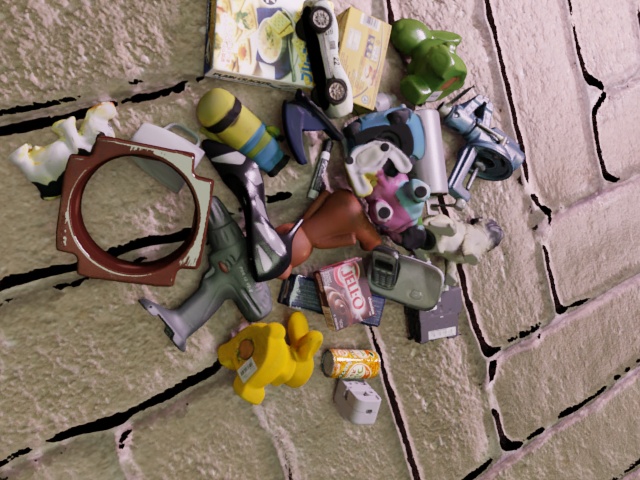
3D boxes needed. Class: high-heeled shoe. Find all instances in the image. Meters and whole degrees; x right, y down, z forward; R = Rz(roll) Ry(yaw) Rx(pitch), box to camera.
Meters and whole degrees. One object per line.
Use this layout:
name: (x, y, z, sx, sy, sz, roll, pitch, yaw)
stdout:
high-heeled shoe: (-0.137, -0.047, 0.891, 0.249, 0.086, 0.145, 41, 62, -1)

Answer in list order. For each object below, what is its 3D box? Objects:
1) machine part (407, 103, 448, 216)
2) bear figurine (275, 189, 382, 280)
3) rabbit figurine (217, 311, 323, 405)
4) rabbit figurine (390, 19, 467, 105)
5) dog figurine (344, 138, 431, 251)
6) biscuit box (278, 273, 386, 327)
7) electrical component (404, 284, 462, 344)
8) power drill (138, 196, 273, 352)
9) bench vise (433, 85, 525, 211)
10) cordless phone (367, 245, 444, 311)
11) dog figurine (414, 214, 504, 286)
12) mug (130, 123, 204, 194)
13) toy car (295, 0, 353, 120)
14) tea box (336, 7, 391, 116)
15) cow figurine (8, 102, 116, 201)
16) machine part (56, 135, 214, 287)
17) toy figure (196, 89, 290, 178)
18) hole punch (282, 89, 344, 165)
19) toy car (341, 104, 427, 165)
machine part: (0.207, -0.168, 1.069, 0.079, 0.079, 0.243, -2, 85, -26)
bear figurine: (-0.004, -0.005, 0.980, 0.196, 0.120, 0.131, -35, 153, 6)
rabbit figurine: (-0.071, 0.203, 0.950, 0.162, 0.122, 0.173, -52, 135, 0)
rabbit figurine: (0.214, -0.370, 1.052, 0.159, 0.121, 0.170, -21, 73, -37)
dog figurine: (0.130, -0.073, 0.993, 0.108, 0.219, 0.191, -34, 74, 1)
biscuit box: (0.025, 0.115, 1.016, 0.202, 0.059, 0.062, 17, 83, -25)
electrical component: (0.237, 0.141, 1.122, 0.115, 0.058, 0.134, -3, 93, -28)
power drill: (-0.198, 0.068, 0.904, 0.207, 0.086, 0.231, -40, 108, -26)
bench vise: (0.313, -0.175, 1.111, 0.223, 0.129, 0.240, 36, 70, -23)
cordless phone: (0.160, 0.057, 0.996, 0.147, 0.184, 0.088, 19, 73, 14)
dog figurine: (0.287, -0.017, 1.134, 0.172, 0.121, 0.190, 50, 43, 1)
mug: (-0.247, -0.146, 0.865, 0.107, 0.081, 0.109, 32, 66, -19)
toy car: (0.008, -0.305, 0.908, 0.056, 0.074, 0.201, -17, 102, -21)
tea box: (0.064, -0.332, 1.010, 0.098, 0.068, 0.169, 16, 87, -25)
cow figurine: (-0.366, -0.136, 0.811, 0.167, 0.068, 0.098, -38, 113, -16)
machine part: (-0.266, -0.041, 0.786, 0.201, 0.087, 0.201, 9, 98, -16)
toy figure: (-0.127, -0.182, 0.913, 0.180, 0.089, 0.082, 42, 70, -19)
hole punch: (-0.031, -0.195, 0.943, 0.092, 0.142, 0.115, -40, 101, 6)
toy car: (0.124, -0.195, 1.023, 0.103, 0.162, 0.109, -58, 137, -60)
